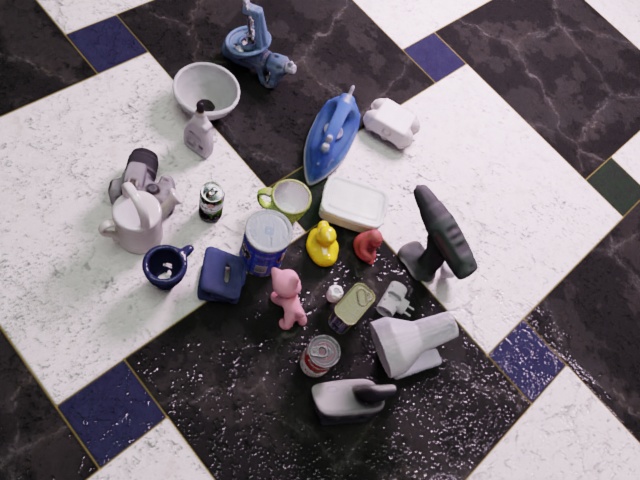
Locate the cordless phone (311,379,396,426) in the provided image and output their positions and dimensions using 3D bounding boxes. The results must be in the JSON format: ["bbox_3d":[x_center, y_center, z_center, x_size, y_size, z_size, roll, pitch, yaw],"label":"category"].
[{"bbox_3d":[0.068,0.313,1.153,0.148,0.185,0.094,-4,66,-16],"label":"cordless phone"}]

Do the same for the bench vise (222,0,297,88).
[{"bbox_3d":[-0.148,-0.516,1.478,0.207,0.219,0.121,16,62,-7],"label":"bench vise"}]

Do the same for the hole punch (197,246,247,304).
[{"bbox_3d":[-0.211,0.076,1.248,0.101,0.091,0.108,8,63,-10],"label":"hole punch"}]

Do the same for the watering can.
[{"bbox_3d":[-0.380,-0.059,1.211,0.101,0.194,0.173,38,62,6],"label":"watering can"}]

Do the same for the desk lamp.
[{"bbox_3d":[0.190,0.219,1.213,0.204,0.213,0.118,-14,69,-20],"label":"desk lamp"}]

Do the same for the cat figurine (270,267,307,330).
[{"bbox_3d":[-0.065,0.120,1.250,0.067,0.117,0.127,-17,70,-21],"label":"cat figurine"}]

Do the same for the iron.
[{"bbox_3d":[0.031,-0.269,1.449,0.118,0.141,0.258,23,61,-2],"label":"iron"}]

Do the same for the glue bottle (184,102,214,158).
[{"bbox_3d":[-0.283,-0.267,1.349,0.078,0.173,0.037,38,62,6],"label":"glue bottle"}]

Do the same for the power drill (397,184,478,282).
[{"bbox_3d":[0.261,0.006,1.338,0.076,0.208,0.229,-30,75,-25],"label":"power drill"}]

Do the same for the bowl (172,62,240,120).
[{"bbox_3d":[-0.288,-0.363,1.450,0.167,0.074,0.167,6,64,-12],"label":"bowl"}]

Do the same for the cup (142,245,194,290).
[{"bbox_3d":[-0.320,0.060,1.225,0.118,0.095,0.091,-39,79,-27],"label":"cup"}]

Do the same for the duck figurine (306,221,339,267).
[{"bbox_3d":[0.012,0.005,1.344,0.078,0.086,0.104,-6,66,-17],"label":"duck figurine"}]

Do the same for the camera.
[{"bbox_3d":[-0.394,-0.141,1.300,0.143,0.100,0.137,9,63,-10],"label":"camera"}]

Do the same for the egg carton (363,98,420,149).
[{"bbox_3d":[0.194,-0.316,1.556,0.150,0.069,0.107,30,61,1],"label":"egg carton"}]

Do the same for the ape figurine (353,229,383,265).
[{"bbox_3d":[0.122,0.007,1.368,0.078,0.092,0.076,-37,78,-26],"label":"ape figurine"}]
